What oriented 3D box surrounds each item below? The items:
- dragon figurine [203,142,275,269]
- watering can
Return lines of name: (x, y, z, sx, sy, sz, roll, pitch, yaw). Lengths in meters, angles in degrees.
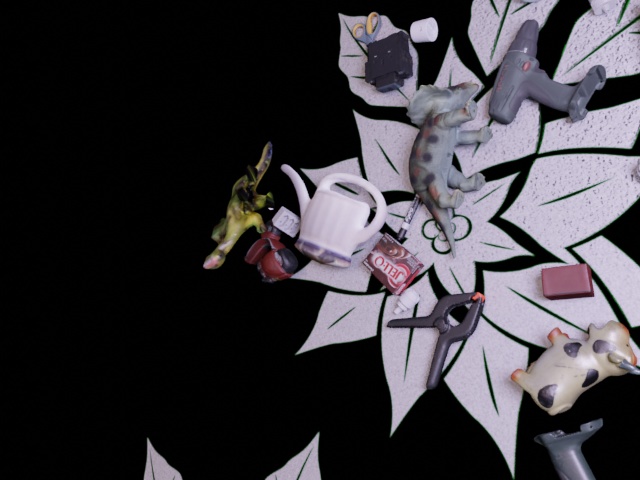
dragon figurine: (-0.235, -0.084, 1.430, 0.121, 0.421, 0.239, 37, -50, -25)
watering can: (0.004, -0.063, 1.256, 0.350, 0.225, 0.103, 20, -3, 37)
